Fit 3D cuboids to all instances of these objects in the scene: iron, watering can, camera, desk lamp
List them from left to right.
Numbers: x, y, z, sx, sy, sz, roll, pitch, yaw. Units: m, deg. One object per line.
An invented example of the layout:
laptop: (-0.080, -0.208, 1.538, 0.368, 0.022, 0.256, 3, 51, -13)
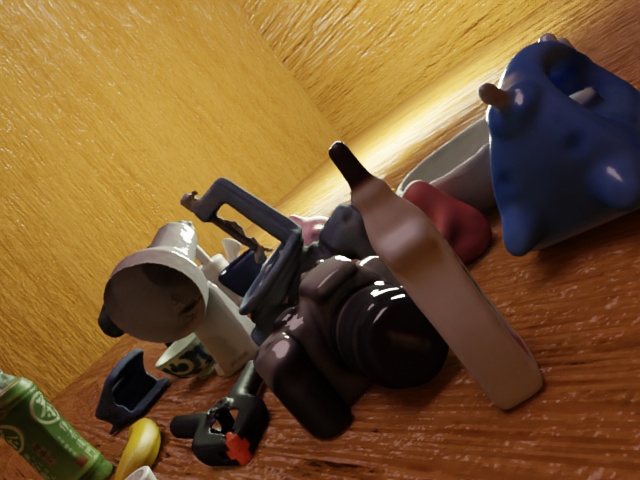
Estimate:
desk lamp: (-0.164, 0.080, 0.769, 0.118, 0.213, 0.203, -36, 10, 16)
watering can: (-0.211, 0.067, 1.084, 0.100, 0.194, 0.173, -33, 11, 31)
camera: (0.023, 0.071, 0.430, 0.143, 0.101, 0.136, -41, 9, -13)
iron: (0.197, -0.102, 0.455, 0.118, 0.141, 0.259, -30, 12, 42)

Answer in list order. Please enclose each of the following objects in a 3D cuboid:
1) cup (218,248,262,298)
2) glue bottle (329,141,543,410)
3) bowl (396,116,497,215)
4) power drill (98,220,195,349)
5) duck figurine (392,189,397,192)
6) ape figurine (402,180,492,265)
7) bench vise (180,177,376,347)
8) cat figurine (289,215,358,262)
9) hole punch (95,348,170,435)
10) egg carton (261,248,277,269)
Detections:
cup: (-0.120, 0.073, 1.007, 0.092, 0.095, 0.117, -43, 10, -22)
glue bottle: (0.060, 0.014, 0.330, 0.037, 0.173, 0.078, -38, 10, 9)
bowl: (0.169, -0.071, 0.627, 0.167, 0.075, 0.167, -38, 9, 8)
power drill: (-0.245, 0.110, 0.962, 0.229, 0.208, 0.075, -38, 9, 4)
duck figurine: (0.079, -0.032, 0.759, 0.078, 0.086, 0.104, -46, 11, -36)
ape figurine: (0.110, -0.016, 0.539, 0.076, 0.092, 0.078, -34, 11, 29)
bench vise: (-0.039, -0.003, 0.658, 0.207, 0.220, 0.121, -41, 10, -12)
cat figurine: (0.007, 0.003, 0.773, 0.067, 0.118, 0.128, -36, 10, 16)
hole punch: (-0.330, 0.254, 0.969, 0.101, 0.091, 0.109, -34, 10, 27)
egg carton: (-0.027, 0.029, 0.935, 0.150, 0.069, 0.107, -34, 10, 28)
